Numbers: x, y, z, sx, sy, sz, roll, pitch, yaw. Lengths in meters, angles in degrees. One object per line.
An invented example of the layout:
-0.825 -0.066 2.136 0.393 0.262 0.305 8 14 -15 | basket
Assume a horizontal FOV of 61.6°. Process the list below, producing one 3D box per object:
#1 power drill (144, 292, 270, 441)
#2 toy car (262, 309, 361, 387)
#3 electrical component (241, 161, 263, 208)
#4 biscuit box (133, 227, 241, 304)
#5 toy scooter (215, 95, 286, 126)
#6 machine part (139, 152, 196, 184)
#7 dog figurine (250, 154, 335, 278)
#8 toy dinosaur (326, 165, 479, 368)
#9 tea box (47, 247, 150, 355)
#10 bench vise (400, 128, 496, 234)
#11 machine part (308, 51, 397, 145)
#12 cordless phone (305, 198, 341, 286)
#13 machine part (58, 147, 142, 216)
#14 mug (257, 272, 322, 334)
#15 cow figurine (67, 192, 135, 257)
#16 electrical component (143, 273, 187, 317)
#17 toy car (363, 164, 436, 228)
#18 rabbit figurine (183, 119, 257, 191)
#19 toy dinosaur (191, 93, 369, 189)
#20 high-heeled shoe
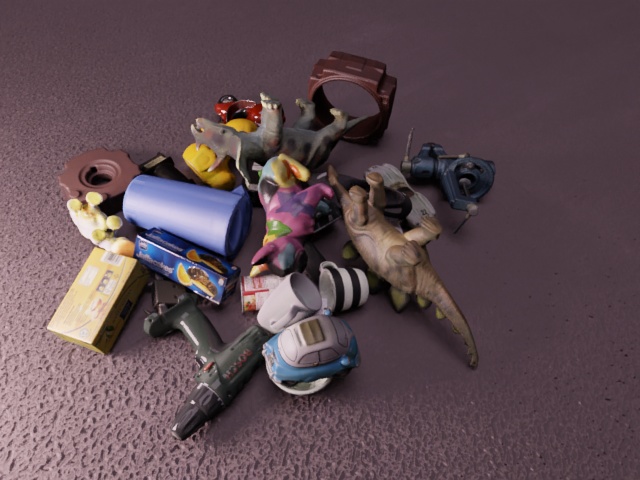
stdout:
-0.216 0.200 0.934 0.207 0.085 0.232 37 57 26 | power drill
-0.011 0.168 0.879 0.162 0.102 0.109 -10 53 -15 | toy car
-0.115 -0.133 1.212 0.115 0.058 0.134 10 52 0 | electrical component
-0.257 0.046 1.028 0.203 0.059 0.063 24 24 10 | biscuit box
-0.183 -0.289 1.315 0.184 0.075 0.135 13 52 9 | toy scooter
-0.344 -0.150 1.219 0.139 0.039 0.084 31 48 20 | machine part
-0.079 -0.034 1.014 0.191 0.108 0.219 37 65 4 | dog figurine
0.151 0.035 1.013 0.105 0.198 0.472 -29 68 -27 | toy dinosaur
-0.397 0.109 0.974 0.098 0.068 0.169 16 65 14 | tea box
0.295 -0.134 1.202 0.224 0.128 0.241 13 38 -10 | bench vise
0.074 -0.336 1.293 0.201 0.201 0.087 17 57 8 | machine part
-0.002 -0.003 1.122 0.146 0.088 0.184 -29 71 -25 | cordless phone
-0.478 -0.129 1.179 0.179 0.056 0.179 3 51 -3 | machine part
-0.061 0.126 0.954 0.080 0.107 0.110 41 27 -15 | mug
-0.433 -0.009 1.078 0.068 0.098 0.167 -37 82 -33 | cow figurine
-0.297 0.107 1.024 0.078 0.045 0.102 3 49 -39 | electrical component
0.177 -0.102 1.213 0.073 0.056 0.202 -25 59 -22 | toy car
-0.216 -0.207 1.218 0.173 0.121 0.163 -43 34 -3 | rabbit figurine
-0.060 -0.203 1.152 0.405 0.192 0.131 1 27 -34 | toy dinosaur
0.073 -0.101 1.138 0.249 0.145 0.086 21 80 5 | high-heeled shoe
